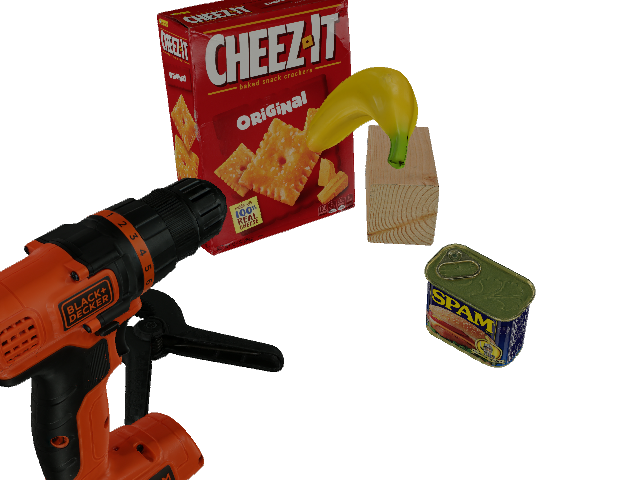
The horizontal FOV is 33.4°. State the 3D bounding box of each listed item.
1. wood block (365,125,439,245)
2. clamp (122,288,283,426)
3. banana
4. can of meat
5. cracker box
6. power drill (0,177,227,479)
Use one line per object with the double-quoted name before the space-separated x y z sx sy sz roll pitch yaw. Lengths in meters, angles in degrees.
"wood block" 0.111 -0.081 1.491 0.091 0.090 0.206 3 28 0
"clamp" -0.147 0.092 1.000 0.164 0.036 0.210 -18 40 -30
"banana" 0.030 -0.095 0.790 0.037 0.069 0.198 30 -1 -17
"can of meat" 0.148 0.064 1.015 0.102 0.084 0.057 30 56 26
"cracker box" -0.052 -0.112 0.978 0.163 0.214 0.072 -18 31 -28
"power drill" -0.118 0.070 0.624 0.057 0.188 0.184 22 41 38
